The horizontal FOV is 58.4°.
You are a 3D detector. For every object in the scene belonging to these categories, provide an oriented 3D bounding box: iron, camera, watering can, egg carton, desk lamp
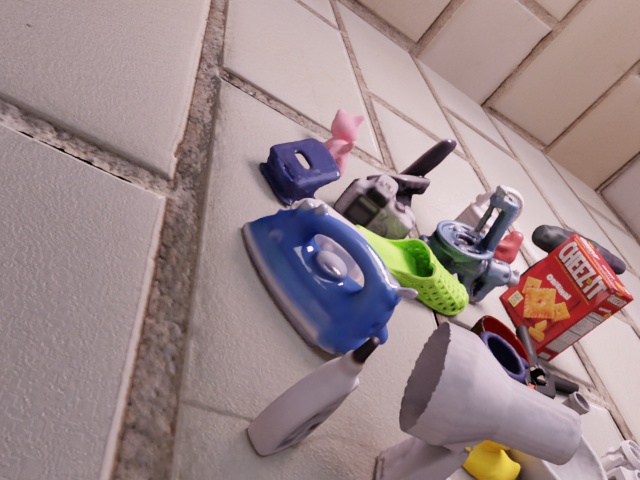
[{"bbox_3d":[0.009,0.030,0.769,0.258,0.141,0.119,49,29,13],"label":"iron"},{"bbox_3d":[0.119,-0.071,1.093,0.143,0.100,0.137,40,28,-3],"label":"camera"},{"bbox_3d":[0.354,-0.044,1.248,0.101,0.193,0.172,23,33,-30],"label":"watering can"},{"bbox_3d":[0.008,0.003,0.882,0.150,0.069,0.107,37,28,-9],"label":"egg carton"},{"bbox_3d":[0.151,0.213,0.612,0.203,0.213,0.118,38,28,-7],"label":"desk lamp"}]

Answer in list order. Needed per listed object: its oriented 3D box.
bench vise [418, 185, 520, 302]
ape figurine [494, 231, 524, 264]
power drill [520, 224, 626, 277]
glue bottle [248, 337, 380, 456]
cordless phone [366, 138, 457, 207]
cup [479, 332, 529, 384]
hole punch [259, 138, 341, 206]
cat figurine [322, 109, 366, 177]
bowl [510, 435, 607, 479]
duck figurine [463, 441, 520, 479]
[{"bbox_3d":[0.319,0.001,1.113,0.208,0.219,0.121,25,32,-29],"label":"bench vise"},{"bbox_3d":[0.465,0.014,1.415,0.078,0.092,0.076,19,35,-35],"label":"ape figurine"},{"bbox_3d":[0.551,0.069,1.321,0.230,0.208,0.075,32,29,-17],"label":"power drill"},{"bbox_3d":[0.003,0.148,0.561,0.078,0.173,0.037,1,48,-51],"label":"glue bottle"},{"bbox_3d":[0.200,-0.157,1.225,0.094,0.185,0.148,51,29,18],"label":"cordless phone"},{"bbox_3d":[0.260,0.205,0.886,0.118,0.094,0.091,17,36,-37],"label":"cup"},{"bbox_3d":[-0.033,-0.120,0.982,0.101,0.091,0.108,4,46,-49],"label":"hole punch"},{"bbox_3d":[0.049,-0.213,1.186,0.067,0.117,0.127,28,31,-24],"label":"cat figurine"},{"bbox_3d":[0.331,0.324,0.829,0.168,0.074,0.167,31,30,-20],"label":"bowl"},{"bbox_3d":[0.235,0.273,0.769,0.104,0.086,0.078,45,28,7],"label":"duck figurine"}]
